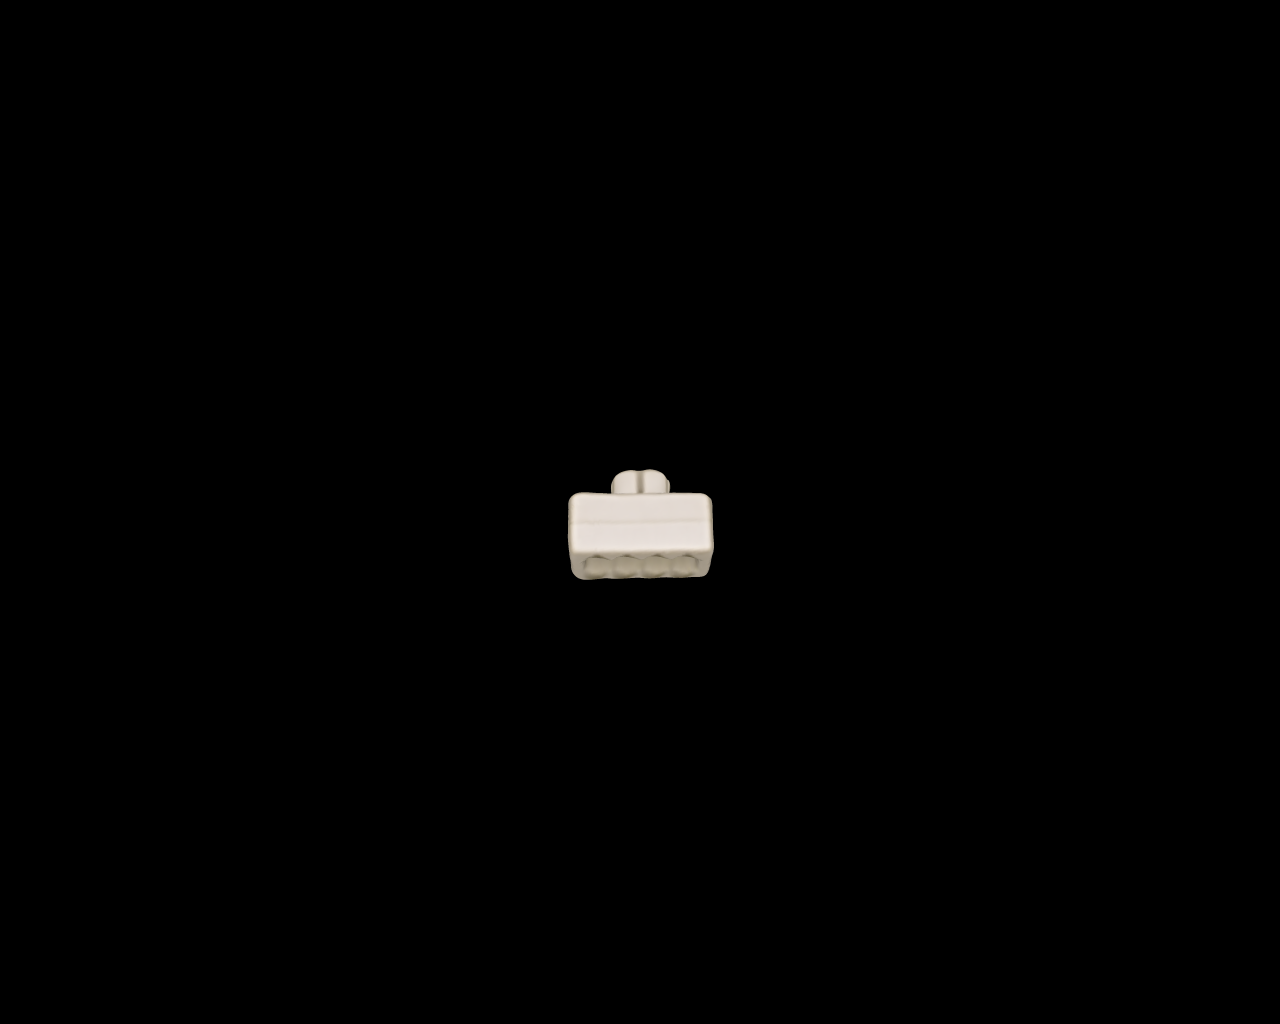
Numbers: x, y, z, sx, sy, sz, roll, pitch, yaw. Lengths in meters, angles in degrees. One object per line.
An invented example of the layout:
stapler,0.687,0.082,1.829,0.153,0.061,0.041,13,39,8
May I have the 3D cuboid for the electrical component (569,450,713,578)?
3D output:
electrical component,0.001,-0.003,0.650,0.083,0.076,0.047,0,-21,0
